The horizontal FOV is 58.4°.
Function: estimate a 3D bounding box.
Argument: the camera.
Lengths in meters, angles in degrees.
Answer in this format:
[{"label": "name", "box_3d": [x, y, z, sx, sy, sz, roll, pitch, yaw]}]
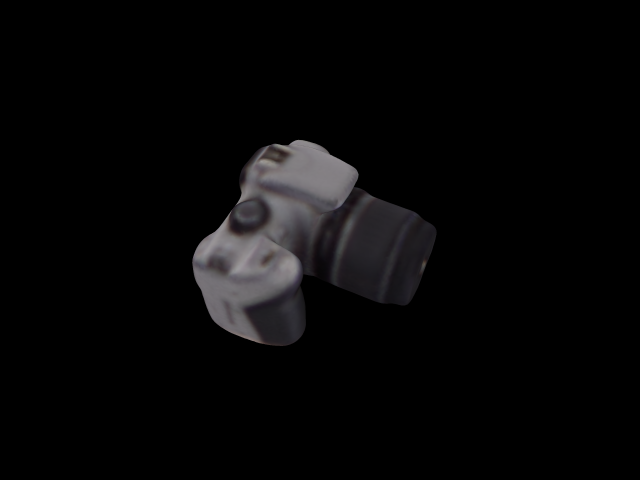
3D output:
[{"label": "camera", "box_3d": [0.004, 0.001, 0.400, 0.136, 0.101, 0.143, 21, 56, 15]}]
